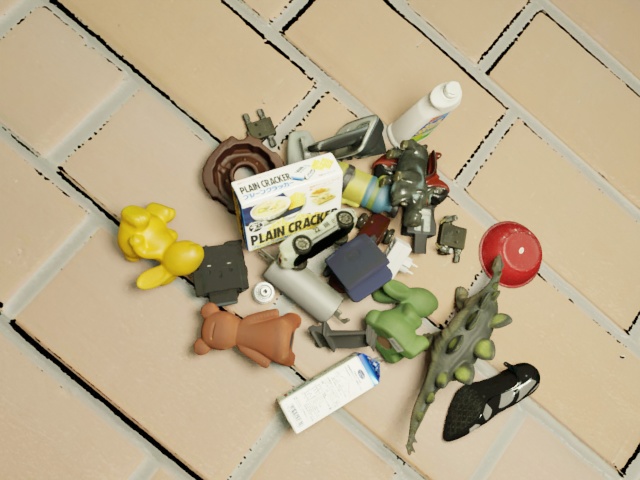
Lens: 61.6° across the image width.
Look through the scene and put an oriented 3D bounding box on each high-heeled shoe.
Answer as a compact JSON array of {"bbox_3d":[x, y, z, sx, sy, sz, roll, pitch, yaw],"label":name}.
[{"bbox_3d":[0.386,0.366,1.199,0.145,0.086,0.248,37,96,-35],"label":"high-heeled shoe"}]

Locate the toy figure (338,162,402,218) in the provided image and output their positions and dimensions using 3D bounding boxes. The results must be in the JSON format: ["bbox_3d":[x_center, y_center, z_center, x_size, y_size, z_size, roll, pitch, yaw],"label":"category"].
[{"bbox_3d":[0.098,-0.114,1.184,0.180,0.089,0.082,24,53,11],"label":"toy figure"}]

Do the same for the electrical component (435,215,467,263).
[{"bbox_3d":[0.300,-0.006,1.237,0.078,0.045,0.102,19,79,-5],"label":"electrical component"}]

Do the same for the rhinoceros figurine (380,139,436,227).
[{"bbox_3d":[0.190,-0.119,1.136,0.112,0.073,0.190,17,67,-25],"label":"rhinoceros figurine"}]

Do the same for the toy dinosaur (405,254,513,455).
[{"bbox_3d":[0.285,0.225,1.122,0.105,0.198,0.471,31,76,1],"label":"toy dinosaur"}]

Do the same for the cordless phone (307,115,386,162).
[{"bbox_3d":[0.037,-0.205,1.156,0.184,0.147,0.088,-20,101,-31],"label":"cordless phone"}]

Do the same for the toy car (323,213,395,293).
[{"bbox_3d":[0.089,0.029,1.191,0.089,0.053,0.202,29,75,16],"label":"toy car"}]

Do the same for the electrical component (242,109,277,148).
[{"bbox_3d":[-0.134,-0.247,1.210,0.063,0.021,0.094,-22,86,-12],"label":"electrical component"}]

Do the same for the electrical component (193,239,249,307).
[{"bbox_3d":[-0.210,0.072,1.131,0.115,0.058,0.134,-10,83,-9],"label":"electrical component"}]

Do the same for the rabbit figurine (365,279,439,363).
[{"bbox_3d":[0.180,0.161,1.174,0.159,0.121,0.170,46,59,6],"label":"rabbit figurine"}]

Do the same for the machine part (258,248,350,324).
[{"bbox_3d":[-0.036,0.099,1.147,0.243,0.079,0.079,39,77,-3],"label":"machine part"}]

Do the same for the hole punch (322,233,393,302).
[{"bbox_3d":[0.079,0.051,1.113,0.142,0.092,0.116,-36,67,-2],"label":"hole punch"}]

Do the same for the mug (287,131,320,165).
[{"bbox_3d":[-0.040,-0.190,1.180,0.081,0.109,0.107,-11,70,-4],"label":"mug"}]

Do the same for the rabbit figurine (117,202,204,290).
[{"bbox_3d":[-0.318,0.022,1.074,0.173,0.122,0.162,24,97,12],"label":"rabbit figurine"}]

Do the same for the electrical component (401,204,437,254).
[{"bbox_3d":[0.227,-0.025,1.225,0.075,0.048,0.119,3,81,-9],"label":"electrical component"}]

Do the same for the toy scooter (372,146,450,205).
[{"bbox_3d":[0.217,-0.164,1.231,0.184,0.075,0.135,22,63,2],"label":"toy scooter"}]

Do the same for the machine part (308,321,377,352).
[{"bbox_3d":[0.048,0.203,1.123,0.139,0.084,0.039,-2,41,18],"label":"machine part"}]

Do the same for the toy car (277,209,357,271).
[{"bbox_3d":[-0.002,-0.003,1.113,0.202,0.073,0.056,-31,64,-28],"label":"toy car"}]

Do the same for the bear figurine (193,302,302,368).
[{"bbox_3d":[-0.149,0.196,1.107,0.196,0.132,0.120,5,82,10],"label":"bear figurine"}]

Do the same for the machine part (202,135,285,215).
[{"bbox_3d":[-0.165,-0.138,1.172,0.179,0.056,0.179,1,81,-8],"label":"machine part"}]
